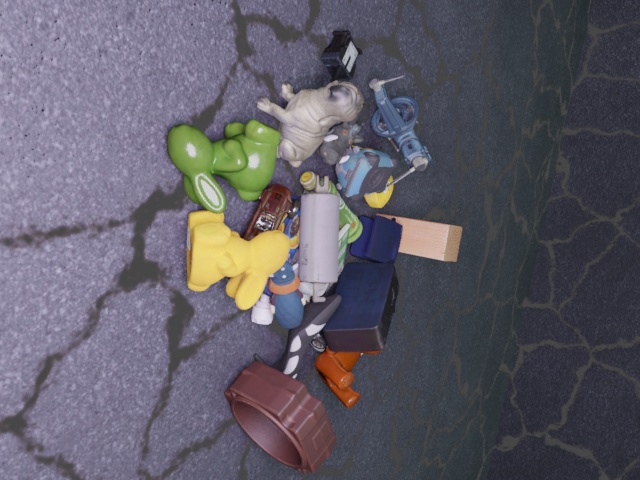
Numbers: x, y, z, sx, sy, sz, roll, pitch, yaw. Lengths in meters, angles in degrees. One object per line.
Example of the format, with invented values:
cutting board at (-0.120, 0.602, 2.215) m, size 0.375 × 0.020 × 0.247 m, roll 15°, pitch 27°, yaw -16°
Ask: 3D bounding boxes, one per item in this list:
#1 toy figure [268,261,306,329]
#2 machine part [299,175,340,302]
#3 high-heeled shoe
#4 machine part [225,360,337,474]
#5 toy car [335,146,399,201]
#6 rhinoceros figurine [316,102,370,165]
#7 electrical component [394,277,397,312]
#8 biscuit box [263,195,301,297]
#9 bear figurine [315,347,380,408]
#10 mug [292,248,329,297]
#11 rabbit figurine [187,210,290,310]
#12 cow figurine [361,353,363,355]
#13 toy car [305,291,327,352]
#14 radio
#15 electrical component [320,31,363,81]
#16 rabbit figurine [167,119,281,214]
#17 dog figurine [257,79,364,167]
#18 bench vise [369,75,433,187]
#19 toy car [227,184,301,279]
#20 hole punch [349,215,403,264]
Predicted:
toy figure at (-0.066, 0.096, 1.000) m, size 0.064 × 0.058 × 0.154 m, roll -32°, pitch 129°, yaw -34°
machine part at (-0.002, -0.003, 1.026) m, size 0.079 × 0.079 × 0.243 m, roll 4°, pitch 89°, yaw -55°
high-heeled shoe at (-0.024, 0.231, 1.124) m, size 0.249 × 0.086 × 0.145 m, roll -37°, pitch 113°, yaw 3°
machine part at (-0.079, 0.345, 1.041) m, size 0.087 × 0.202 × 0.200 m, roll -43°, pitch 133°, yaw -33°
toy car at (0.090, -0.157, 1.161) m, size 0.161 × 0.103 × 0.109 m, roll -18°, pitch 140°, yaw -50°
rhinoceros figurine at (0.047, -0.223, 1.118) m, size 0.073 × 0.112 × 0.190 m, roll 60°, pitch 44°, yaw -31°
electrical component at (0.152, 0.166, 1.433) m, size 0.115 × 0.058 × 0.134 m, roll -13°, pitch 110°, yaw -50°
biscuit box at (-0.083, 0.009, 1.055) m, size 0.059 × 0.063 × 0.202 m, roll 44°, pitch 64°, yaw -49°
bear figurine at (0.089, 0.264, 1.232) m, size 0.196 × 0.132 × 0.120 m, roll -33°, pitch 134°, yaw -20°
mug at (-0.037, 0.083, 1.097) m, size 0.107 × 0.081 × 0.109 m, roll 31°, pitch 72°, yaw -32°
rabbit figurine at (-0.132, 0.032, 0.896) m, size 0.173 × 0.122 × 0.162 m, roll -5°, pitch 103°, yaw -23°
cow figurine at (0.061, 0.248, 1.321) m, size 0.098 × 0.068 × 0.167 m, roll 29°, pitch 73°, yaw -48°
toy car at (-0.011, 0.170, 1.212) m, size 0.073 × 0.056 × 0.201 m, roll -55°, pitch 141°, yaw -38°
radio at (0.098, 0.146, 1.216) m, size 0.230 × 0.131 × 0.073 m, roll -67°, pitch 146°, yaw -48°
electrical component at (0.040, -0.368, 1.127) m, size 0.074 × 0.048 × 0.119 m, roll 37°, pitch 70°, yaw -52°
rabbit figurine at (-0.173, -0.129, 0.877) m, size 0.170 × 0.121 × 0.159 m, roll 6°, pitch 102°, yaw -37°
dog figurine at (-0.002, -0.208, 0.994) m, size 0.121 × 0.191 × 0.172 m, roll -53°, pitch 139°, yaw -31°
bench vise at (0.178, -0.269, 1.248) m, size 0.240 × 0.129 × 0.224 m, roll 47°, pitch 33°, yaw -47°
toy car at (-0.109, -0.014, 0.986) m, size 0.089 × 0.053 × 0.202 m, roll 28°, pitch 72°, yaw -8°
hole punch at (0.148, 0.001, 1.309) m, size 0.116 × 0.092 × 0.142 m, roll 16°, pitch 82°, yaw -20°
